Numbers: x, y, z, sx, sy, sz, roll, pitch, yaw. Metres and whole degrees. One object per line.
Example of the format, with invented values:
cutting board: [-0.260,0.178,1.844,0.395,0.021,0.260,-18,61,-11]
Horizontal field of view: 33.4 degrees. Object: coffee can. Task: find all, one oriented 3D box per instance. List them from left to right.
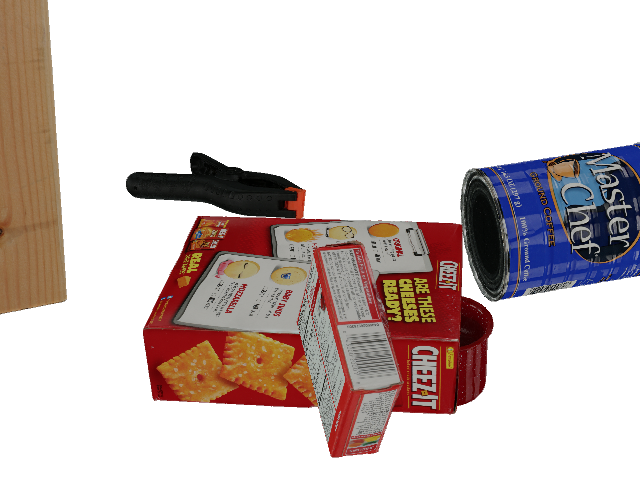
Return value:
coffee can: [0.189,-0.015,0.812,0.140,0.103,0.103,-9,1,-8]

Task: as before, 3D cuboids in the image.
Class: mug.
mug: [0.135,0.108,1.093,0.093,0.081,0.117,17,39,29]

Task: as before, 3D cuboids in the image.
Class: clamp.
clamp: [-0.098,-0.050,1.024,0.172,0.039,0.120,15,28,35]

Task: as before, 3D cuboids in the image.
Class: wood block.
wood block: [-0.204,-0.067,0.603,0.090,0.206,0.090,-11,27,-27]

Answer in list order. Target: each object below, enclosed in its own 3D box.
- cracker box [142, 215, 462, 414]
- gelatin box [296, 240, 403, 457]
cracker box: [-0.004,0.051,0.785,0.214,0.072,0.164,2,30,8]
gelatin box: [0.014,0.057,0.558,0.030,0.089,0.073,-5,-36,-13]
